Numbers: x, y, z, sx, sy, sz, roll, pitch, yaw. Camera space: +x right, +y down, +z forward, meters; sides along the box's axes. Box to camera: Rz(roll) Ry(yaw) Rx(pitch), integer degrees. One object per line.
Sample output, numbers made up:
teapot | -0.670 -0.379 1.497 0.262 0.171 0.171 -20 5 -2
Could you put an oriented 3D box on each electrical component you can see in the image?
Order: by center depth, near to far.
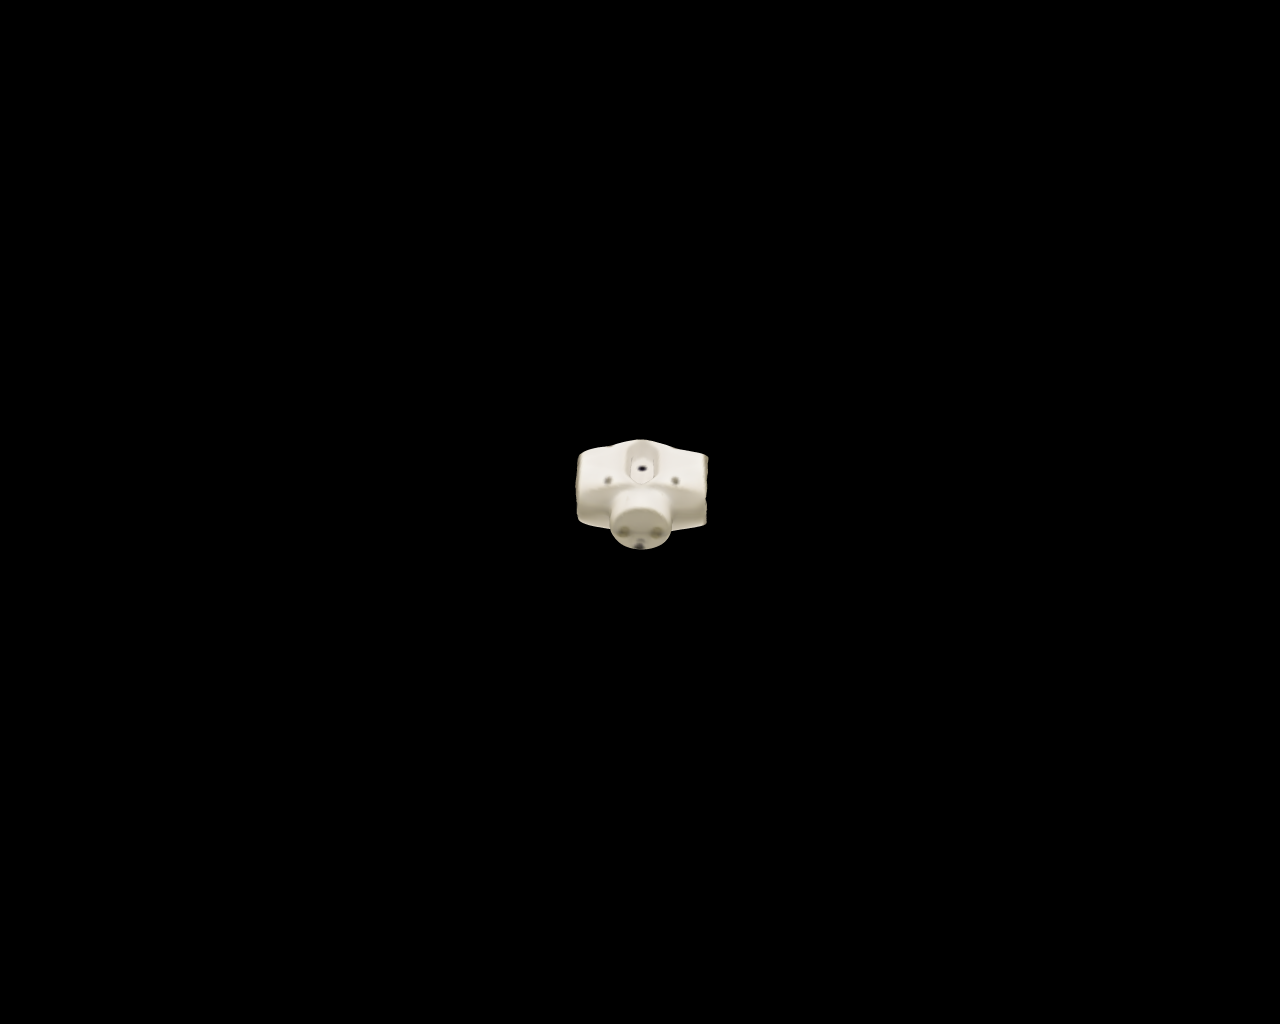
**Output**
electrical component | 0.001 -0.003 0.650 0.077 0.043 0.079 2 43 2
